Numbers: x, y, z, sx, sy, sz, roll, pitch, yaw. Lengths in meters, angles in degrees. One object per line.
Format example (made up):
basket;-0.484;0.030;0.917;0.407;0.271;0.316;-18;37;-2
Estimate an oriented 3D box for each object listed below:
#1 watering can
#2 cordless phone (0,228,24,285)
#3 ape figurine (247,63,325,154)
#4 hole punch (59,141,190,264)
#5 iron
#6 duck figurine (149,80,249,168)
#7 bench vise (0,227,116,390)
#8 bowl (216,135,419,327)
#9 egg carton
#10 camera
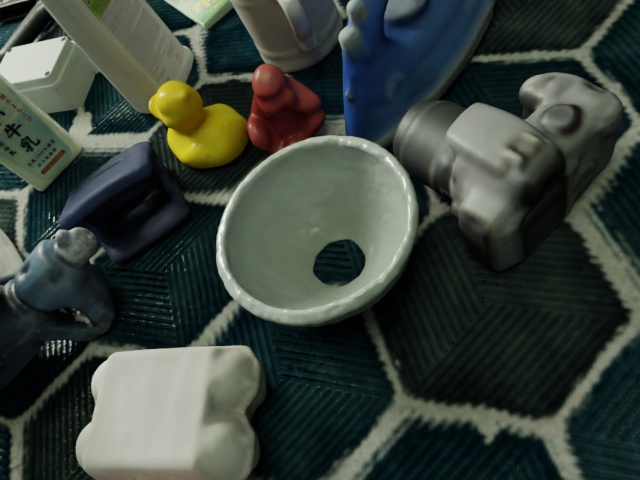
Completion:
watering can;-0.058;-0.278;0.581;0.101;0.195;0.172;-48;55;-8
cordless phone;-0.403;-0.002;0.571;0.147;0.185;0.094;34;79;34
ape figurine;-0.039;-0.129;0.550;0.077;0.092;0.076;-9;59;18
hole punch;-0.204;-0.048;0.572;0.108;0.091;0.101;-35;55;1
iron;0.071;-0.210;0.521;0.118;0.142;0.258;18;70;30
duck figurine;-0.129;-0.126;0.589;0.104;0.086;0.077;15;68;29
bench vise;-0.301;0.040;0.483;0.121;0.220;0.207;34;79;34
bowl;0.004;0.002;0.468;0.167;0.075;0.167;-10;59;17
egg carton;-0.114;0.137;0.442;0.150;0.070;0.107;-8;59;18
camera;0.132;-0.074;0.442;0.143;0.101;0.136;-46;55;-7
